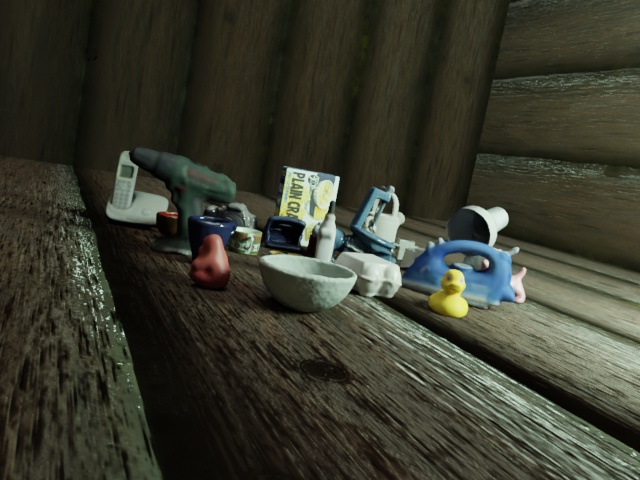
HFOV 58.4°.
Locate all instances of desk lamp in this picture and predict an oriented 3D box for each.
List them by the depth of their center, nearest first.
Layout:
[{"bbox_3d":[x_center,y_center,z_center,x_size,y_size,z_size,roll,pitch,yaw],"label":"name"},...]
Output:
[{"bbox_3d":[0.404,0.019,1.446,0.117,0.213,0.204,17,10,39],"label":"desk lamp"}]

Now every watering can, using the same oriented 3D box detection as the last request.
[{"bbox_3d":[0.204,-0.062,1.838,0.100,0.194,0.173,13,8,21],"label":"watering can"}]

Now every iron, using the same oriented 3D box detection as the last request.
[{"bbox_3d":[0.311,0.061,1.279,0.257,0.141,0.119,13,8,15],"label":"iron"}]

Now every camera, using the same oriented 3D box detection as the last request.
[{"bbox_3d":[-0.243,-0.048,1.488,0.143,0.101,0.137,11,8,4],"label":"camera"}]

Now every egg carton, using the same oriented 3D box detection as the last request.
[{"bbox_3d":[0.098,0.071,1.192,0.107,0.069,0.150,6,9,-30],"label":"egg carton"}]

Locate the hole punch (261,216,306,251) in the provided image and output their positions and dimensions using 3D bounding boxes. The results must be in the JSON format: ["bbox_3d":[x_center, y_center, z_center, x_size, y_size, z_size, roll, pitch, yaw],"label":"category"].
[{"bbox_3d":[-0.099,-0.024,1.538,0.109,0.091,0.101,9,8,-12],"label":"hole punch"}]

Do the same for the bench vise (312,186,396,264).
[{"bbox_3d":[0.095,-0.029,1.356,0.208,0.220,0.121,7,8,-24],"label":"bench vise"}]

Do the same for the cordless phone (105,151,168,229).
[{"bbox_3d":[-0.458,-0.127,1.457,0.148,0.185,0.094,9,8,-9],"label":"cordless phone"}]

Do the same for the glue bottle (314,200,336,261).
[{"bbox_3d":[0.011,0.004,1.174,0.037,0.173,0.078,10,8,1],"label":"glue bottle"}]

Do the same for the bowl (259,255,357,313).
[{"bbox_3d":[-0.025,0.078,0.958,0.167,0.075,0.167,10,8,-1],"label":"bowl"}]

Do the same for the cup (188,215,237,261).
[{"bbox_3d":[-0.219,0.003,1.167,0.091,0.095,0.118,16,9,34],"label":"cup"}]

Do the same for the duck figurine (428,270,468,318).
[{"bbox_3d":[0.259,0.100,1.134,0.077,0.086,0.104,11,8,5],"label":"duck figurine"}]

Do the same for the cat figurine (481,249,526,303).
[{"bbox_3d":[0.436,0.083,1.376,0.128,0.118,0.067,9,8,-10],"label":"cat figurine"}]

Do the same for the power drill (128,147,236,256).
[{"bbox_3d":[-0.300,-0.077,1.222,0.230,0.208,0.075,7,8,-23],"label":"power drill"}]

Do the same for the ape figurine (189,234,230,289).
[{"bbox_3d":[-0.188,0.035,0.988,0.075,0.092,0.078,17,10,39],"label":"ape figurine"}]
